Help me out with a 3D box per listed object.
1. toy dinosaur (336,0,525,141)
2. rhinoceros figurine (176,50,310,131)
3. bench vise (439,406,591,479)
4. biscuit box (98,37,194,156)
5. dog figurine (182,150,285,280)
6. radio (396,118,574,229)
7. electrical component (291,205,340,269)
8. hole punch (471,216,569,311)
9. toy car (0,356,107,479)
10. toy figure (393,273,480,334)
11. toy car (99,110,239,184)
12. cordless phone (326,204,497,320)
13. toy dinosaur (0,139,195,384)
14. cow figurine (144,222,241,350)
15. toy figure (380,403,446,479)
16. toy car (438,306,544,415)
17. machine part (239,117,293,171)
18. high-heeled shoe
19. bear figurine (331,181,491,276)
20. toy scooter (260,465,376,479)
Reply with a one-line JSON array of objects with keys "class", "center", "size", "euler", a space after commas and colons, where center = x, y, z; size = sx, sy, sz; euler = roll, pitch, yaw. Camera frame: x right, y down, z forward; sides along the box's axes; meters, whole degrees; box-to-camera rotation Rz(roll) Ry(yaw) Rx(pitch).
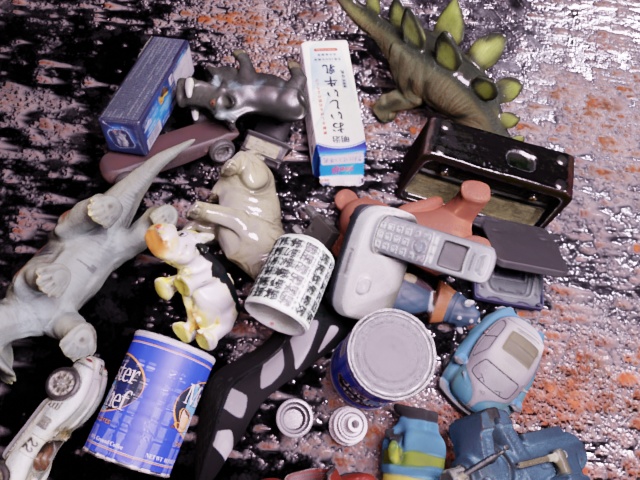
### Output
[{"class": "toy dinosaur", "center": [0.165, -0.254, 0.803], "size": [0.471, 0.198, 0.105], "euler": [35, 61, 4]}, {"class": "rhinoceros figurine", "center": [-0.109, -0.207, 0.776], "size": [0.190, 0.073, 0.112], "euler": [6, 66, -3]}, {"class": "bench vise", "center": [0.245, 0.313, 0.610], "size": [0.223, 0.129, 0.241], "euler": [10, 55, -40]}, {"class": "biscuit box", "center": [-0.247, -0.213, 0.780], "size": [0.063, 0.059, 0.203], "euler": [9, 53, 7]}, {"class": "dog figurine", "center": [-0.070, -0.018, 0.742], "size": [0.190, 0.121, 0.172], "euler": [35, 77, -6]}, {"class": "radio", "center": [0.240, -0.090, 0.784], "size": [0.230, 0.131, 0.073], "euler": [15, 65, -2]}, {"class": "electrical component", "center": [-0.002, -0.002, 0.753], "size": [0.094, 0.021, 0.063], "euler": [49, 113, 33]}, {"class": "hole punch", "center": [0.278, 0.034, 0.775], "size": [0.142, 0.092, 0.116], "euler": [9, 39, -1]}, {"class": "toy car", "center": [-0.316, 0.225, 0.619], "size": [0.056, 0.073, 0.202], "euler": [29, 68, 8]}, {"class": "toy figure", "center": [0.144, 0.081, 0.740], "size": [0.155, 0.064, 0.058], "euler": [15, 59, 0]}, {"class": "toy car", "center": [-0.217, -0.127, 0.783], "size": [0.202, 0.053, 0.089], "euler": [-22, 53, -16]}, {"class": "cordless phone", "center": [0.112, 0.042, 0.669], "size": [0.184, 0.089, 0.146], "euler": [17, 97, 8]}, {"class": "toy dinosaur", "center": [-0.309, 0.025, 0.672], "size": [0.192, 0.131, 0.405], "euler": [-4, 39, 37]}, {"class": "cow figurine", "center": [-0.151, 0.044, 0.671], "size": [0.068, 0.167, 0.098], "euler": [3, 28, 36]}, {"class": "toy figure", "center": [0.110, 0.290, 0.639], "size": [0.082, 0.089, 0.180], "euler": [10, 70, 2]}, {"class": "toy car", "center": [0.241, 0.158, 0.702], "size": [0.109, 0.103, 0.161], "euler": [42, 71, 9]}, {"class": "machine part", "center": [-0.070, -0.174, 0.829], "size": [0.084, 0.039, 0.139], "euler": [17, 69, 8]}, {"class": "high-heeled shoe", "center": [-0.060, 0.190, 0.675], "size": [0.145, 0.086, 0.248], "euler": [20, 84, -22]}, {"class": "bear figurine", "center": [0.120, -0.023, 0.746], "size": [0.196, 0.132, 0.120], "euler": [12, 69, -9]}, {"class": "toy scooter", "center": [-0.018, 0.297, 0.596], "size": [0.184, 0.135, 0.075], "euler": [-11, 72, -10]}]
